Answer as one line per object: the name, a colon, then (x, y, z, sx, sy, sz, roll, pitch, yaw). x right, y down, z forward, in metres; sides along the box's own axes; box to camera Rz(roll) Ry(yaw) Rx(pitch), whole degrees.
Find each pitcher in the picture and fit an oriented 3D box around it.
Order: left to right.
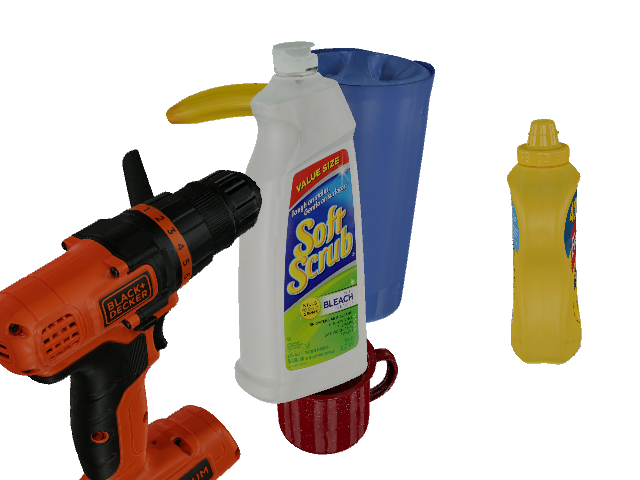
pitcher: (0.023, -0.047, 0.979, 0.149, 0.243, 0.145, -2, 24, -12)

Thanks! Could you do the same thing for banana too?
banana: (-0.073, -0.148, 1.185, 0.198, 0.037, 0.069, 8, 43, 18)

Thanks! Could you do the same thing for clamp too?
clamp: (-0.166, -0.019, 1.058, 0.165, 0.036, 0.209, 20, 40, 17)

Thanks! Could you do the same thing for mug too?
mug: (0.013, 0.128, 0.936, 0.117, 0.081, 0.093, -17, 41, -18)

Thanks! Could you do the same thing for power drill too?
power drill: (-0.096, 0.067, 0.621, 0.057, 0.188, 0.184, 22, 42, 38)

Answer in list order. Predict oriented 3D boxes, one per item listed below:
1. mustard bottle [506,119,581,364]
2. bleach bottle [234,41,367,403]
mustard bottle: (0.182, -0.003, 0.870, 0.058, 0.192, 0.096, 0, 17, 16)
bleach bottle: (-0.019, -0.015, 0.771, 0.102, 0.251, 0.068, -15, 22, -30)
